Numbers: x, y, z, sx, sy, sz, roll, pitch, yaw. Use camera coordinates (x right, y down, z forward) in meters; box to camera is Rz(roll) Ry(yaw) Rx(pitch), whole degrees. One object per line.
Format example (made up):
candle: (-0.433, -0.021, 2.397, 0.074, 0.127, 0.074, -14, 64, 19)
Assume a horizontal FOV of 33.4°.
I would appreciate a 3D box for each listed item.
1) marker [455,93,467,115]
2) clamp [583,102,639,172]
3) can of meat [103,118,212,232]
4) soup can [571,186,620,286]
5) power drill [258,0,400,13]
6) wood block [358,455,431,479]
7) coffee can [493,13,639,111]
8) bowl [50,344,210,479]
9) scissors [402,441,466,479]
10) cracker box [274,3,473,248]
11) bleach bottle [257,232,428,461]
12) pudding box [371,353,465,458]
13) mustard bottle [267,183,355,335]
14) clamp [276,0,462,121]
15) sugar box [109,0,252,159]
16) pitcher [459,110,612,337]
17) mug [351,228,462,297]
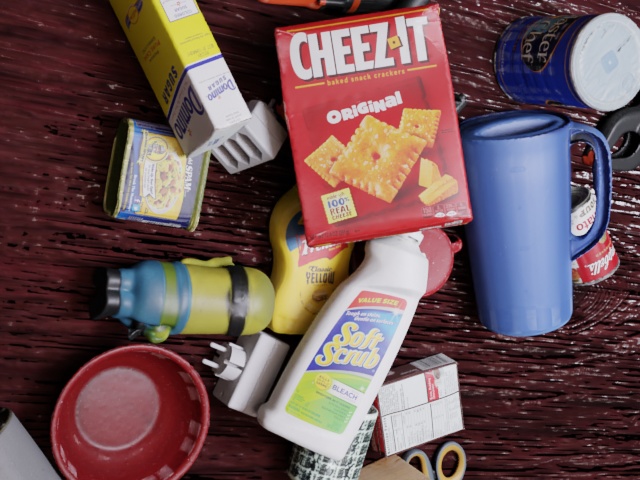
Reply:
marker: (0.125, -0.116, 1.193, 0.020, 0.020, 0.121, 44, 79, -27)
clamp: (0.396, -0.146, 1.313, 0.171, 0.039, 0.120, -24, 109, -21)
can of meat: (-0.159, -0.064, 1.038, 0.083, 0.058, 0.102, 8, 95, -26)
soup can: (0.310, -0.005, 1.281, 0.068, 0.069, 0.102, -35, 112, -17)
power drill: (0.021, -0.325, 1.079, 0.184, 0.057, 0.188, -2, 100, -26)
wood block: (0.024, 0.329, 1.187, 0.205, 0.091, 0.090, -19, 108, -23)
coffee can: (0.275, -0.199, 1.184, 0.102, 0.140, 0.103, -5, 102, -26)
bowl: (-0.194, 0.176, 1.066, 0.161, 0.055, 0.162, -5, 102, -26)
scissors: (0.155, 0.328, 1.295, 0.096, 0.016, 0.201, -31, 112, -19)
cracker box: (0.051, -0.109, 1.038, 0.164, 0.072, 0.214, -9, 88, 1)
bleach bottle: (0.033, 0.091, 1.088, 0.102, 0.068, 0.251, 25, 91, -5)
pudding box: (0.108, 0.191, 1.233, 0.113, 0.039, 0.090, -14, 106, -22)
mustard bottle: (-0.007, 0.001, 1.127, 0.096, 0.058, 0.192, 1, 99, -25)
clamp: (0.056, -0.166, 1.126, 0.210, 0.036, 0.164, -31, 130, -6)
sugar box: (-0.132, -0.170, 0.979, 0.048, 0.093, 0.176, -24, 88, -27)
pitcher: (0.233, -0.020, 1.200, 0.144, 0.149, 0.243, -18, 111, -26)
mug: (0.103, 0.014, 1.171, 0.117, 0.082, 0.093, -12, 105, -25)
